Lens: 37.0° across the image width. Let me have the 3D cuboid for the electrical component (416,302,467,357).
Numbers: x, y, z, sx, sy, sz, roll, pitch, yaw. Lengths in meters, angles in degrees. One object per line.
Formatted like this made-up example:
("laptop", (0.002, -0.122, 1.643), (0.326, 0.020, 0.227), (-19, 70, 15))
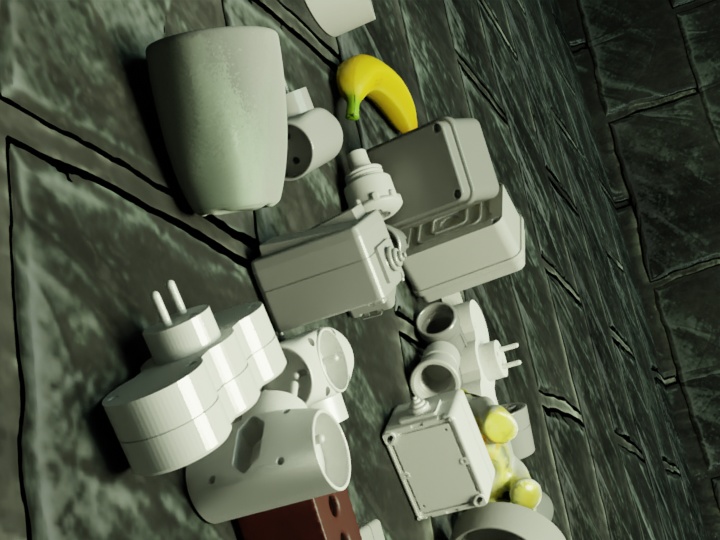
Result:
("electrical component", (0.078, 0.059, 1.007), (0.046, 0.040, 0.040), (61, 22, -44))

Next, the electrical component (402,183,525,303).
("electrical component", (0.097, -0.025, 1.020), (0.057, 0.113, 0.078), (58, 24, -27))

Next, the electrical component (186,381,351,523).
("electrical component", (-0.048, 0.092, 0.583), (0.043, 0.077, 0.079), (57, 23, -35))

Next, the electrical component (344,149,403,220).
("electrical component", (0.006, -0.073, 0.922), (0.048, 0.048, 0.062), (20, 48, -66))

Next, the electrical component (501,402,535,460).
("electrical component", (0.145, 0.163, 1.075), (0.055, 0.055, 0.047), (-24, 100, -70))

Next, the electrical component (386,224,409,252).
("electrical component", (0.020, -0.020, 0.922), (0.046, 0.040, 0.040), (-9, 82, -76))

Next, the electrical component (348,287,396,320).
("electrical component", (0.000, 0.000, 0.846), (0.081, 0.042, 0.063), (-80, 150, -51))

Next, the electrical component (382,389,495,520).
("electrical component", (0.062, 0.139, 0.860), (0.096, 0.062, 0.061), (68, 20, -13))

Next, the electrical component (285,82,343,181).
("electrical component", (-0.050, -0.111, 0.803), (0.079, 0.043, 0.077), (69, 20, -9))

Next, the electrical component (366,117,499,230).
("electrical component", (0.055, -0.083, 0.950), (0.057, 0.113, 0.078), (-13, 85, -52))

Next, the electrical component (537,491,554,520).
("electrical component", (0.163, 0.250, 1.061), (0.077, 0.044, 0.079), (38, 39, -58))

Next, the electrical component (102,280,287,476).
("electrical component", (-0.088, 0.042, 0.554), (0.138, 0.052, 0.073), (-50, 120, -68))

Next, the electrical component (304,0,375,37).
("electrical component", (-0.023, -0.275, 1.025), (0.099, 0.064, 0.099), (-16, 90, -84))

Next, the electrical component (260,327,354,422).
("electrical component", (-0.030, 0.080, 0.688), (0.077, 0.044, 0.079), (-17, 89, -71))

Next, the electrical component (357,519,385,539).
("electrical component", (0.003, 0.199, 0.669), (0.076, 0.047, 0.083), (-1, 74, -70))

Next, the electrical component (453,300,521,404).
("electrical component", (0.120, 0.090, 1.039), (0.052, 0.074, 0.138), (48, 31, -49))

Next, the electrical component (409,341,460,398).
("electrical component", (0.070, 0.089, 0.958), (0.065, 0.044, 0.044), (-59, 129, -71))

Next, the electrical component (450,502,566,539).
("electrical component", (0.119, 0.237, 0.878), (0.099, 0.099, 0.064), (68, 26, -10))

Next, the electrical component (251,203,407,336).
("electrical component", (-0.016, -0.005, 0.722), (0.061, 0.096, 0.062), (69, 20, -8))
